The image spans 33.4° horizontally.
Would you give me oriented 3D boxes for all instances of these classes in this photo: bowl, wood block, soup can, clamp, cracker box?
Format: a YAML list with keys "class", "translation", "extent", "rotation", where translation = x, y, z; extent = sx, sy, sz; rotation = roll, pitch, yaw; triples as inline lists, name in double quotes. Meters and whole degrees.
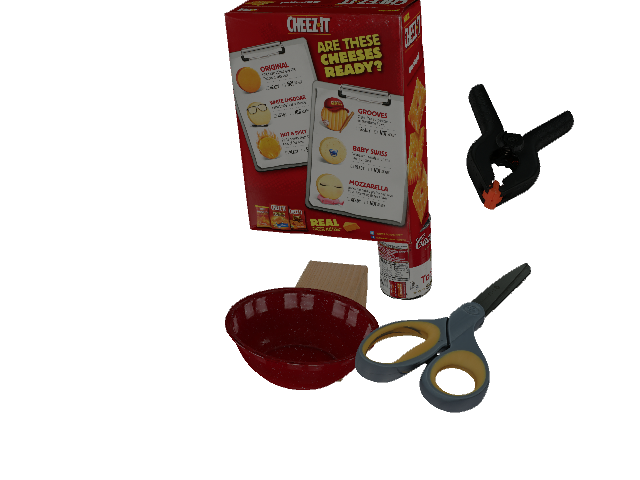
- class: "bowl"
  translation: [-0.020, 0.110, 1.122]
  extent: [0.162, 0.055, 0.162]
  rotation: [3, 25, -2]
- class: "wood block"
  translation: [0.006, 0.107, 1.483]
  extent: [0.091, 0.090, 0.206]
  rotation: [6, 20, 9]
- class: "soup can"
  translation: [0.104, 0.015, 1.326]
  extent: [0.068, 0.102, 0.068]
  rotation: [-4, 34, 2]
- class: "clamp"
  translation: [0.197, -0.107, 1.169]
  extent: [0.120, 0.039, 0.171]
  rotation: [21, 49, 18]
- class: "cracker box"
  translation: [0.011, -0.110, 0.971]
  extent: [0.164, 0.214, 0.072]
  rotation: [5, 28, 20]

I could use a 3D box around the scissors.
- class: "scissors"
  translation: [0.113, 0.066, 0.741]
  extent: [0.201, 0.016, 0.096]
  rotation: [-17, 41, -36]
